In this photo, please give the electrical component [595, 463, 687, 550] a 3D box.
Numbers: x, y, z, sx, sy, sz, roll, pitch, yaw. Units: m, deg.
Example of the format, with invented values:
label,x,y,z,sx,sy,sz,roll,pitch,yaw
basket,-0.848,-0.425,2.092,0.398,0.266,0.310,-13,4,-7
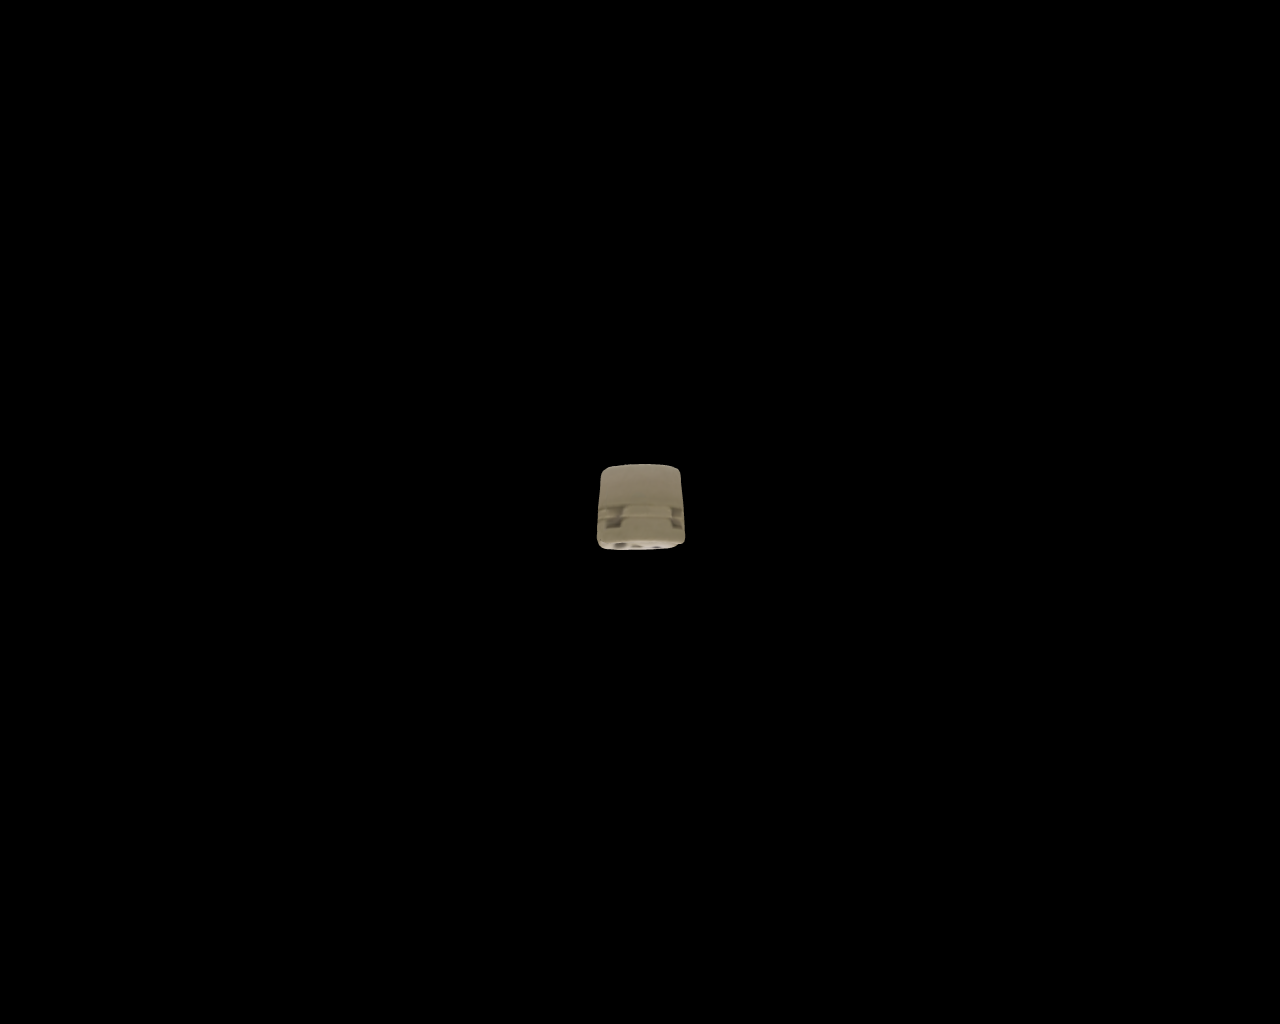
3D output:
label,x,y,z,sx,sy,sz,roll,pitch,yaw
electrical component,0.001,-0.003,0.650,0.055,0.047,0.055,0,-7,0
